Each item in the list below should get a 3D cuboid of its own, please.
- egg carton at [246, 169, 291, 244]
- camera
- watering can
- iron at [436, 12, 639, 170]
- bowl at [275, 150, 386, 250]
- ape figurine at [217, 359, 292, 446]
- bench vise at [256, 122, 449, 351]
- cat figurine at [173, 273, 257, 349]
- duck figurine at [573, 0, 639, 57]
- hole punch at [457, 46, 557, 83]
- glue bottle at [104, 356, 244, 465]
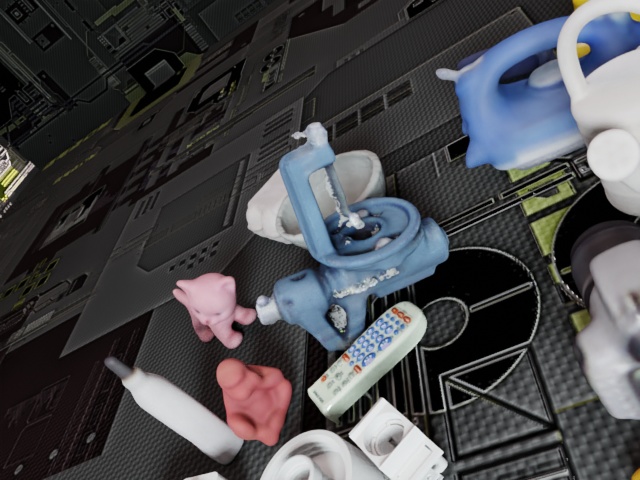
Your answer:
[{"bbox_3d":[-0.043,-0.063,0.884,0.150,0.070,0.107,-51,32,-18],"label":"egg carton"},{"bbox_3d":[0.242,0.033,0.407,0.143,0.101,0.136,-27,32,21],"label":"camera"},{"bbox_3d":[0.267,-0.114,0.481,0.100,0.194,0.173,-23,34,27],"label":"watering can"},{"bbox_3d":[0.263,-0.185,0.633,0.257,0.142,0.118,-24,34,26],"label":"iron"},{"bbox_3d":[0.026,-0.040,0.772,0.167,0.075,0.167,-28,32,20],"label":"bowl"},{"bbox_3d":[-0.074,0.160,0.600,0.078,0.092,0.076,-42,30,-3],"label":"ape figurine"},{"bbox_3d":[0.011,0.005,0.582,0.207,0.220,0.121,-47,31,-12],"label":"bench vise"},{"bbox_3d":[-0.148,0.083,0.758,0.127,0.118,0.067,-2,47,47],"label":"cat figurine"},{"bbox_3d":[0.345,-0.279,0.722,0.104,0.086,0.077,-33,31,12],"label":"duck figurine"},{"bbox_3d":[0.252,-0.240,0.769,0.108,0.091,0.101,-5,45,45],"label":"hole punch"},{"bbox_3d":[-0.157,0.171,0.596,0.077,0.173,0.037,1,50,49],"label":"glue bottle"}]
